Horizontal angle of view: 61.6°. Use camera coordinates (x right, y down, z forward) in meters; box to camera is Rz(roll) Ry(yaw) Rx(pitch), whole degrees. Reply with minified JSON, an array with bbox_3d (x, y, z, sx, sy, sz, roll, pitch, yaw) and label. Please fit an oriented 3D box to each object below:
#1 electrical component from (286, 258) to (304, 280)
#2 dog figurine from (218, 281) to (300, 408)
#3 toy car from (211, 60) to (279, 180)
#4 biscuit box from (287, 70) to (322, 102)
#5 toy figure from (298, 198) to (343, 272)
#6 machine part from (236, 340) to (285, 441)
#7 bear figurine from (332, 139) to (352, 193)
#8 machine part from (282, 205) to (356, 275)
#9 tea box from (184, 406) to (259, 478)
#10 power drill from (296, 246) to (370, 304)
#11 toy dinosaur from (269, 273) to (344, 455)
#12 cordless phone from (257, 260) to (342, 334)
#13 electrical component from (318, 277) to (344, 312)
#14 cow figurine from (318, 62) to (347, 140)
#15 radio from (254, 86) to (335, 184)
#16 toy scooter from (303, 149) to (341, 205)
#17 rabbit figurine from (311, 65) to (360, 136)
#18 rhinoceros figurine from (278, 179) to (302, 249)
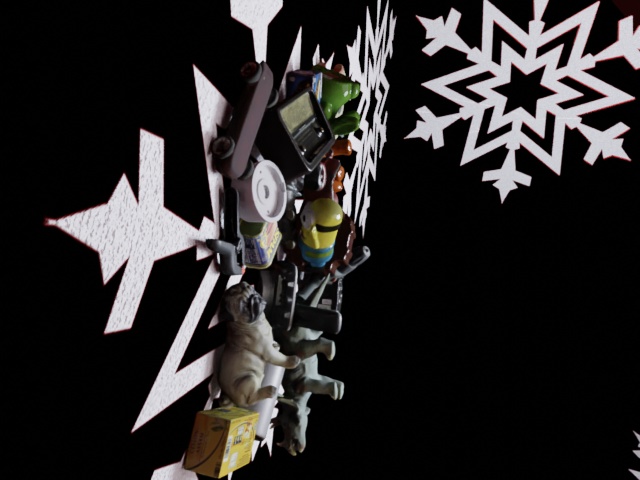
[{"bbox_3d":[-0.042,0.038,1.323,0.047,0.075,0.119,25,70,-76],"label":"electrical component"},{"bbox_3d":[-0.149,0.187,0.956,0.172,0.121,0.190,-51,124,-31],"label":"dog figurine"},{"bbox_3d":[-0.122,-0.194,0.866,0.089,0.053,0.202,42,60,-62],"label":"toy car"},{"bbox_3d":[-0.037,-0.265,1.180,0.059,0.063,0.202,-56,151,-59],"label":"biscuit box"},{"bbox_3d":[-0.001,-0.012,1.151,0.082,0.089,0.180,50,-30,39],"label":"toy figure"},{"bbox_3d":[-0.127,0.322,1.118,0.079,0.079,0.243,79,23,-57],"label":"machine part"},{"bbox_3d":[0.021,-0.161,1.370,0.195,0.132,0.120,68,37,-55],"label":"bear figurine"},{"bbox_3d":[-0.003,-0.004,1.264,0.056,0.180,0.179,54,46,-71],"label":"machine part"},{"bbox_3d":[-0.171,0.355,0.961,0.169,0.068,0.098,60,41,-72],"label":"tea box"},{"bbox_3d":[0.001,0.103,1.330,0.086,0.232,0.207,50,47,-17],"label":"power drill"},{"bbox_3d":[-0.049,0.269,1.230,0.131,0.192,0.404,-34,122,-77],"label":"toy dinosaur"},{"bbox_3d":[-0.040,0.125,1.138,0.088,0.184,0.146,-6,105,-72],"label":"cordless phone"},{"bbox_3d":[0.002,0.159,1.507,0.058,0.115,0.134,5,93,-73],"label":"electrical component"},{"bbox_3d":[0.025,-0.339,1.379,0.127,0.086,0.194,22,75,-71],"label":"cow figurine"},{"bbox_3d":[-0.046,-0.206,1.042,0.131,0.073,0.230,62,27,-17],"label":"radio"},{"bbox_3d":[0.006,-0.123,1.191,0.183,0.075,0.135,84,20,-50],"label":"toy scooter"},{"bbox_3d":[0.019,-0.305,1.266,0.121,0.159,0.170,-80,-173,-58],"label":"rabbit figurine"},{"bbox_3d":[-0.073,-0.072,1.120,0.112,0.073,0.190,-56,151,-61],"label":"rhinoceros figurine"}]
